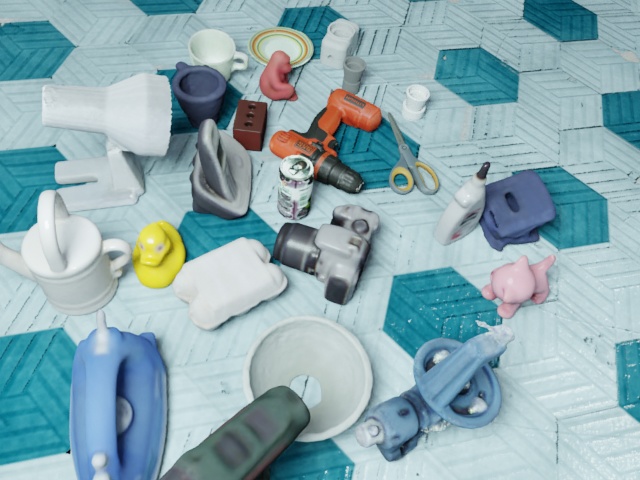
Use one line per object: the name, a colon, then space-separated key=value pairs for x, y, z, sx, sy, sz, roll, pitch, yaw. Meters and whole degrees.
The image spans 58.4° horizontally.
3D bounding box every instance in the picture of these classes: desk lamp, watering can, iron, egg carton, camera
desk lamp: x=-0.315 y=-0.148 z=0.858 sx=0.203 sy=0.213 sz=0.117 roll=-10 pitch=58 yaw=-13
watering can: x=-0.344 y=0.016 z=0.755 sx=0.173 sy=0.194 sz=0.100 roll=-24 pitch=62 yaw=-21
iron: x=-0.243 y=0.214 z=0.666 sx=0.119 sy=0.141 sz=0.258 roll=-6 pitch=57 yaw=-11
egg carton: x=-0.130 y=0.062 z=0.825 sx=0.150 sy=0.069 sz=0.107 roll=-27 pitch=63 yaw=-22
camera: x=0.008 y=0.003 z=0.862 sx=0.136 sy=0.101 sz=0.143 roll=19 pitch=56 yaw=6

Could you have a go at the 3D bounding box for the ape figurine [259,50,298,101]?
ape figurine: x=-0.075 y=-0.311 z=1.070 sx=0.076 sy=0.092 sz=0.078 roll=7 pitch=56 yaw=-1

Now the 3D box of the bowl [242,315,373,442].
bowl: x=-0.018 y=0.188 z=0.750 sx=0.167 sy=0.075 sz=0.167 roll=3 pitch=56 yaw=-4

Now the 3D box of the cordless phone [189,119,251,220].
cordless phone: x=-0.154 y=-0.134 z=0.884 sx=0.094 sy=0.185 sz=0.147 roll=1 pitch=56 yaw=-6

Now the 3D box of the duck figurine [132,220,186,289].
duck figurine: x=-0.239 y=0.008 z=0.839 sx=0.077 sy=0.086 sz=0.104 roll=5 pitch=56 yaw=-3

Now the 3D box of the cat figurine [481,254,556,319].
cat figurine: x=0.297 y=0.059 z=0.848 sx=0.128 sy=0.118 sz=0.067 roll=-24 pitch=62 yaw=-21

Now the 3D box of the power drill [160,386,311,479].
power drill: x=-0.106 y=0.263 z=0.608 sx=0.075 sy=0.208 sz=0.230 roll=39 pitch=60 yaw=19

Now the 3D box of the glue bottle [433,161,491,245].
glue bottle: x=0.230 y=-0.061 z=0.887 sx=0.078 sy=0.173 sz=0.037 roll=-30 pitch=64 yaw=-23

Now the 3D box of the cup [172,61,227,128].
cup: x=-0.217 y=-0.251 z=1.011 sx=0.092 sy=0.095 sz=0.117 roll=-32 pitch=65 yaw=-24

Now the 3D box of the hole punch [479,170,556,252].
hole punch: x=0.317 y=-0.050 z=0.940 sx=0.101 sy=0.091 sz=0.108 roll=-7 pitch=57 yaw=-11

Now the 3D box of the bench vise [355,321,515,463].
bench vise: x=0.148 y=0.188 z=0.682 sx=0.121 sy=0.220 sz=0.208 roll=39 pitch=60 yaw=19
